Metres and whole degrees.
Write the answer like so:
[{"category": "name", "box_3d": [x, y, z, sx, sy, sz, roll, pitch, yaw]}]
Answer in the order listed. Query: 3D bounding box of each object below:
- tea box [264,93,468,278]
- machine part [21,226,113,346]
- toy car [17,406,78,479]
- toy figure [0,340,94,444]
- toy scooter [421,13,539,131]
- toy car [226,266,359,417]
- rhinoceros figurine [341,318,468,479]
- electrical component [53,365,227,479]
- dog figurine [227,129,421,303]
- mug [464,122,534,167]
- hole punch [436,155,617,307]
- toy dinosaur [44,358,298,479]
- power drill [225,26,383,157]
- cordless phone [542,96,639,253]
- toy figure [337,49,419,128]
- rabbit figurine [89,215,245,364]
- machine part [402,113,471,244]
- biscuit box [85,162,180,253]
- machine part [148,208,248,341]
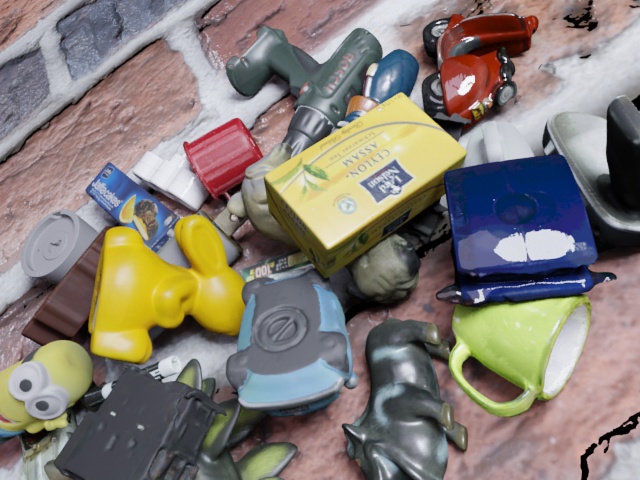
[{"category": "tea box", "box_3d": [0.043, -0.055, 0.513, 0.170, 0.068, 0.098, -35, 68, -19]}, {"category": "machine part", "box_3d": [-0.300, 0.061, 0.685, 0.179, 0.056, 0.179, -45, 18, 19]}, {"category": "toy car", "box_3d": [-0.326, 0.242, 0.646, 0.073, 0.056, 0.202, -36, 53, 4]}, {"category": "toy figure", "box_3d": [-0.338, 0.173, 0.603, 0.180, 0.082, 0.089, -30, 34, 20]}, {"category": "toy scooter", "box_3d": [0.190, -0.209, 0.632, 0.135, 0.075, 0.184, -8, 56, 23]}, {"category": "toy car", "box_3d": [-0.024, 0.106, 0.516, 0.109, 0.102, 0.162, -12, 40, 3]}, {"category": "rhinoceros figurine", "box_3d": [0.072, 0.161, 0.486, 0.112, 0.073, 0.190, -7, 61, 22]}, {"category": "electrical component", "box_3d": [-0.162, 0.185, 0.470, 0.115, 0.058, 0.134, 2, 53, 38]}, {"category": "dog figurine", "box_3d": [0.000, -0.004, 0.579, 0.172, 0.121, 0.191, -25, 56, 8]}, {"category": "mug", "box_3d": [0.180, -0.075, 0.548, 0.081, 0.109, 0.107, -17, 46, 24]}, {"category": "hole punch", "box_3d": [0.166, -0.010, 0.459, 0.142, 0.092, 0.116, -5, 30, 10]}, {"category": "toy dinosaur", "box_3d": [-0.128, 0.234, 0.516, 0.472, 0.105, 0.198, 27, 78, 38]}, {"category": "power drill", "box_3d": [-0.039, -0.208, 0.740, 0.208, 0.085, 0.232, 33, 79, 39]}, {"category": "cordless phone", "box_3d": [0.245, -0.079, 0.464, 0.089, 0.184, 0.147, -24, 56, 18]}, {"category": "toy figure", "box_3d": [0.071, -0.169, 0.675, 0.064, 0.057, 0.154, 31, 76, 11]}, {"category": "rabbit figurine", "box_3d": [-0.156, 0.053, 0.594, 0.122, 0.173, 0.162, 176, 105, -68]}, {"category": "machine part", "box_3d": [0.119, -0.073, 0.588, 0.084, 0.039, 0.138, 38, 112, 41]}, {"category": "biscuit box", "box_3d": [-0.256, -0.039, 0.763, 0.203, 0.062, 0.059, 33, 79, 35]}, {"category": "machine part", "box_3d": [-0.181, 0.047, 0.670, 0.243, 0.079, 0.079, -45, 54, -2]}]
